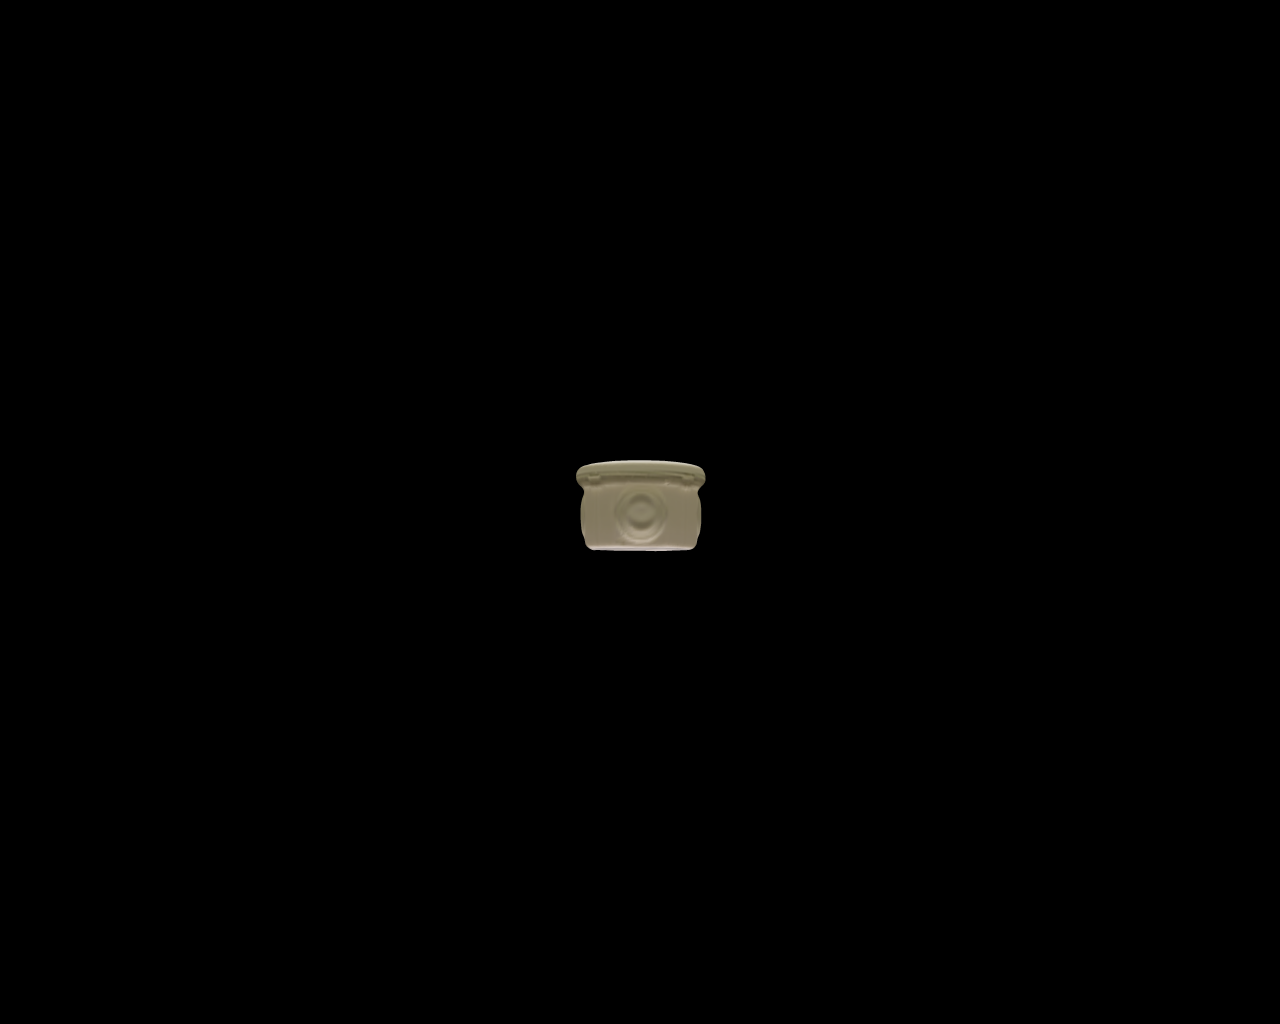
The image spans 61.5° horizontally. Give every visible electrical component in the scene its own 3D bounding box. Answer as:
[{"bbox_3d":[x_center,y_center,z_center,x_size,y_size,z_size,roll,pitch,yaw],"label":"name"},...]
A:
[{"bbox_3d":[0.001,-0.003,0.650,0.080,0.051,0.080,0,-4,0],"label":"electrical component"}]
